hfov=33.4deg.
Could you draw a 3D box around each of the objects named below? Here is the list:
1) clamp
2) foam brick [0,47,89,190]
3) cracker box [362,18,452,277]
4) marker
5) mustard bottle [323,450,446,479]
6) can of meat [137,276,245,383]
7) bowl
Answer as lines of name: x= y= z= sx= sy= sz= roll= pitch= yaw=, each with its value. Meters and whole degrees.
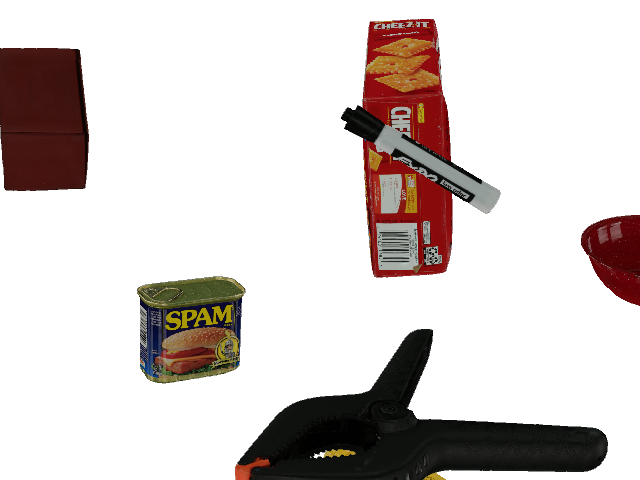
clamp: x=0.037 y=0.108 z=0.626 sx=0.209 sy=0.036 sz=0.165 roll=-10 pitch=24 yaw=-27
foam brick: x=-0.175 y=-0.076 z=0.669 sx=0.051 sy=0.078 sz=0.053 roll=-3 pitch=-39 yaw=-16
cracker box: x=0.078 y=-0.089 z=0.951 sx=0.072 sy=0.164 sz=0.213 roll=-2 pitch=27 yaw=6
marker: x=0.068 y=-0.057 z=0.731 sx=0.121 sy=0.020 sz=0.020 roll=31 pitch=-3 yaw=-4
mustard bottle: x=0.069 y=0.234 z=0.969 sx=0.096 sy=0.058 sz=0.192 roll=-17 pitch=25 yaw=-36
can of meat: x=-0.126 y=0.087 z=1.041 sx=0.101 sy=0.084 sz=0.058 roll=-6 pitch=19 yaw=-26
bowl: x=0.362 y=0.028 z=1.157 sx=0.162 sy=0.055 sz=0.162 roll=-1 pitch=26 yaw=0
